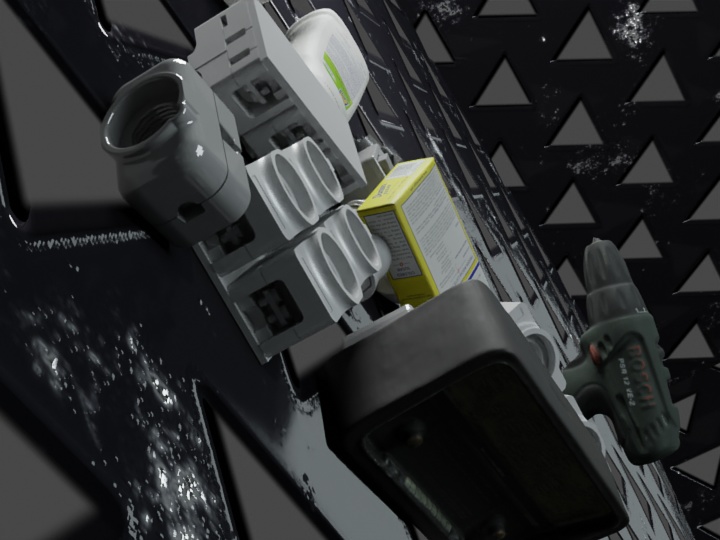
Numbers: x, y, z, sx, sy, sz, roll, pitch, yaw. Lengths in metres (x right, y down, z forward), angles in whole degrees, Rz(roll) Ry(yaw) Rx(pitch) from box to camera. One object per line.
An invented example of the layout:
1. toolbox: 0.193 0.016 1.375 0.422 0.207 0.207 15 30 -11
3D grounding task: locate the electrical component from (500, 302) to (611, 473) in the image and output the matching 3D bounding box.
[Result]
1. electrical component: 0.133 0.131 0.920 0.060 0.105 0.186 -2 -59 57

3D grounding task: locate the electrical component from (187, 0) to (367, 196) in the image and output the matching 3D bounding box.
1. electrical component: -0.064 -0.124 0.836 0.150 0.062 0.089 49 18 -44

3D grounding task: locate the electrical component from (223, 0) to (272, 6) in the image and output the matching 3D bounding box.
1. electrical component: -0.112 -0.287 0.986 0.099 0.064 0.099 56 14 -22

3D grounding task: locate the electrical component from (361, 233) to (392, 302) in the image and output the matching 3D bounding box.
1. electrical component: 0.000 0.000 0.876 0.044 0.044 0.065 59 18 -13

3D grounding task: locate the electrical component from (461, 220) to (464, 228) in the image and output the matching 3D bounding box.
1. electrical component: 0.060 -0.022 1.097 0.043 0.077 0.079 -25 126 -60

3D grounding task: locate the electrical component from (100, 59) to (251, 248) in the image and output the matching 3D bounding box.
1. electrical component: -0.102 -0.068 0.591 0.059 0.054 0.095 49 18 -45

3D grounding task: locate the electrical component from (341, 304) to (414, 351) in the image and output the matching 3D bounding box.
1. electrical component: 0.030 0.071 0.793 0.096 0.062 0.061 51 17 -39

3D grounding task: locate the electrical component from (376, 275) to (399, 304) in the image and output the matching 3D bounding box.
1. electrical component: 0.040 0.012 1.001 0.078 0.040 0.040 37 28 -62

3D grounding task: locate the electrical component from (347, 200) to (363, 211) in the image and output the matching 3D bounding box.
1. electrical component: -0.002 -0.047 0.977 0.035 0.035 0.061 63 15 7

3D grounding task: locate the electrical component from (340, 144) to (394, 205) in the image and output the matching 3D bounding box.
1. electrical component: 0.019 -0.067 1.038 0.096 0.061 0.061 59 13 -14

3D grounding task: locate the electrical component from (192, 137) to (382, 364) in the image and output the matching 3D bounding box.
1. electrical component: -0.044 -0.023 0.706 0.105 0.060 0.186 60 13 -6
